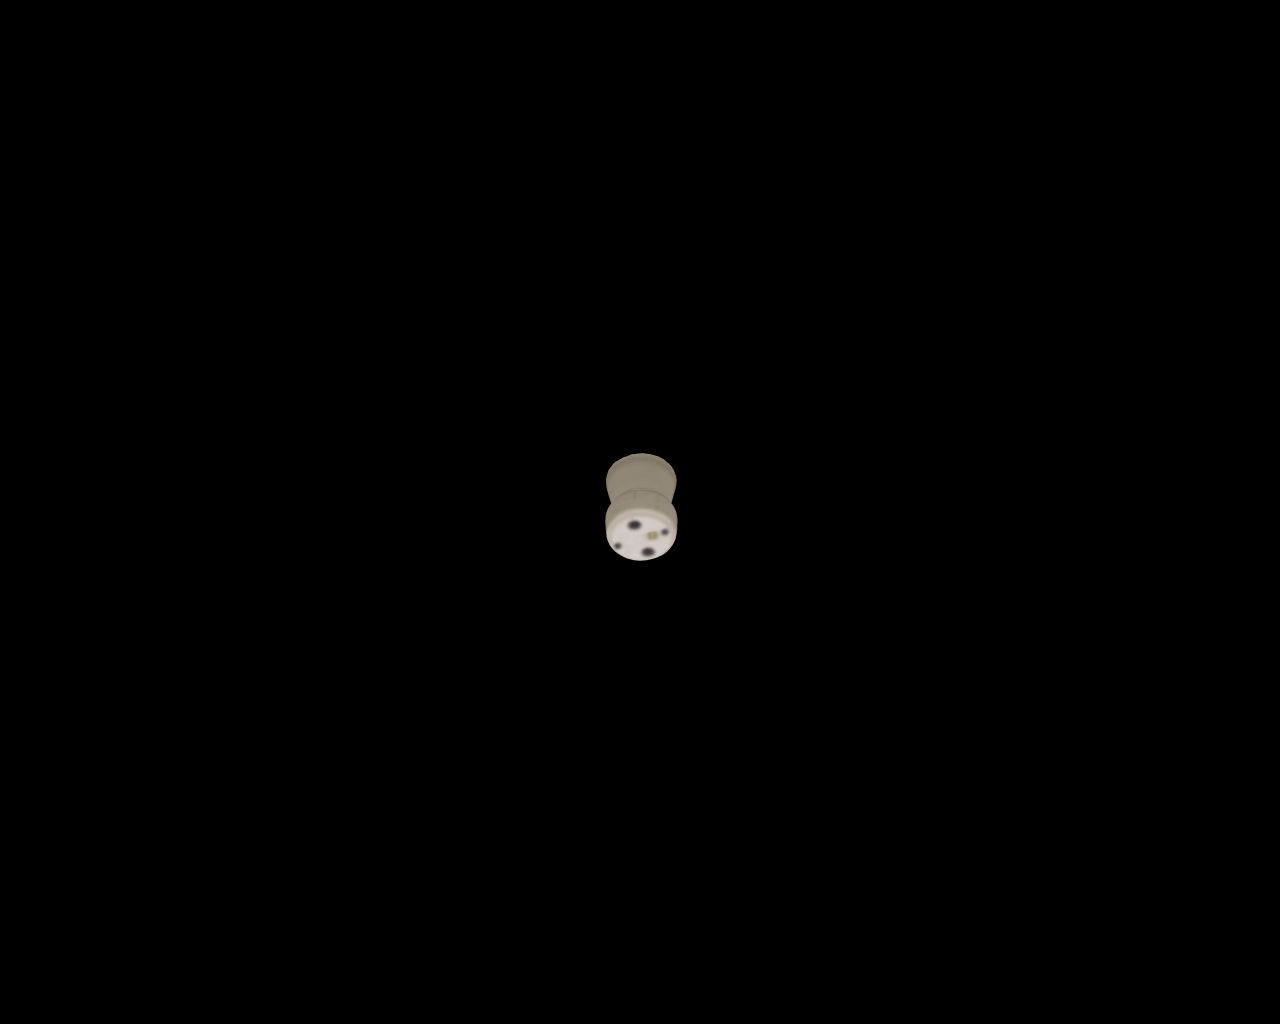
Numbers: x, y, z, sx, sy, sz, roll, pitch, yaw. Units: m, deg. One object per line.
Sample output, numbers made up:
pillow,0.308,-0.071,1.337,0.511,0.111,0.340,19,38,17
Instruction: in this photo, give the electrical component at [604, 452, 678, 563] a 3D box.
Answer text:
electrical component,0.001,-0.003,0.650,0.045,0.044,0.055,0,41,0
